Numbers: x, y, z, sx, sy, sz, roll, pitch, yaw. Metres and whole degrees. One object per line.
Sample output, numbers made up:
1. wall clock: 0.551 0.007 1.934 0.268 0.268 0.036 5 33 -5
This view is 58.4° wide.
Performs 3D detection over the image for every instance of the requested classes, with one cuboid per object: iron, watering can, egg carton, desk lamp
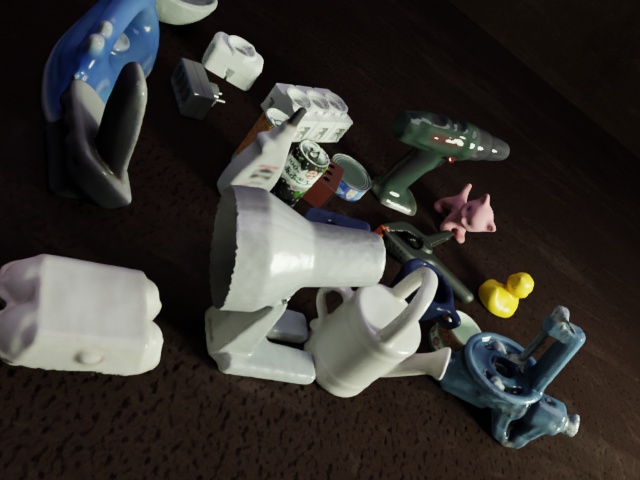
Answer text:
1. iron: -0.278 -0.261 0.753 0.119 0.141 0.258 29 38 -20
2. watering can: 0.079 0.105 0.689 0.173 0.193 0.101 26 39 -24
3. egg carton: -0.221 0.073 0.533 0.151 0.069 0.107 14 45 -36
4. desk lamp: -0.044 0.049 0.607 0.204 0.213 0.118 17 43 -32

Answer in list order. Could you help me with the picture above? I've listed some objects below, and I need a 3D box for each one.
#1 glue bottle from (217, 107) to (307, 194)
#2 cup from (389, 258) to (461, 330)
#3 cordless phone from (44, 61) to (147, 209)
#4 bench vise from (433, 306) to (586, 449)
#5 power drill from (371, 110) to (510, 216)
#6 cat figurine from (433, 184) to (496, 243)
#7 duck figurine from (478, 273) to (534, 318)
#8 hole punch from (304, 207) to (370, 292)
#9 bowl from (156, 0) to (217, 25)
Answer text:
1. glue bottle: -0.071 -0.120 0.787 0.078 0.173 0.037 -2 56 -46
2. cup: 0.143 0.098 0.845 0.117 0.094 0.092 49 36 7
3. cordless phone: -0.232 -0.139 0.636 0.094 0.184 0.147 4 51 -42
4. bench vise: 0.297 0.183 0.802 0.208 0.219 0.121 28 38 -21
5. power drill: 0.202 -0.142 1.048 0.230 0.208 0.075 18 42 -32
6. cat figurine: 0.294 -0.056 1.131 0.067 0.117 0.127 22 41 -28
7. duck figurine: 0.353 0.093 1.065 0.105 0.086 0.077 7 49 -40
8. hole punch: 0.007 0.003 0.811 0.101 0.091 0.109 37 36 -11
9. bowl: -0.268 -0.428 0.989 0.168 0.074 0.167 26 39 -23
